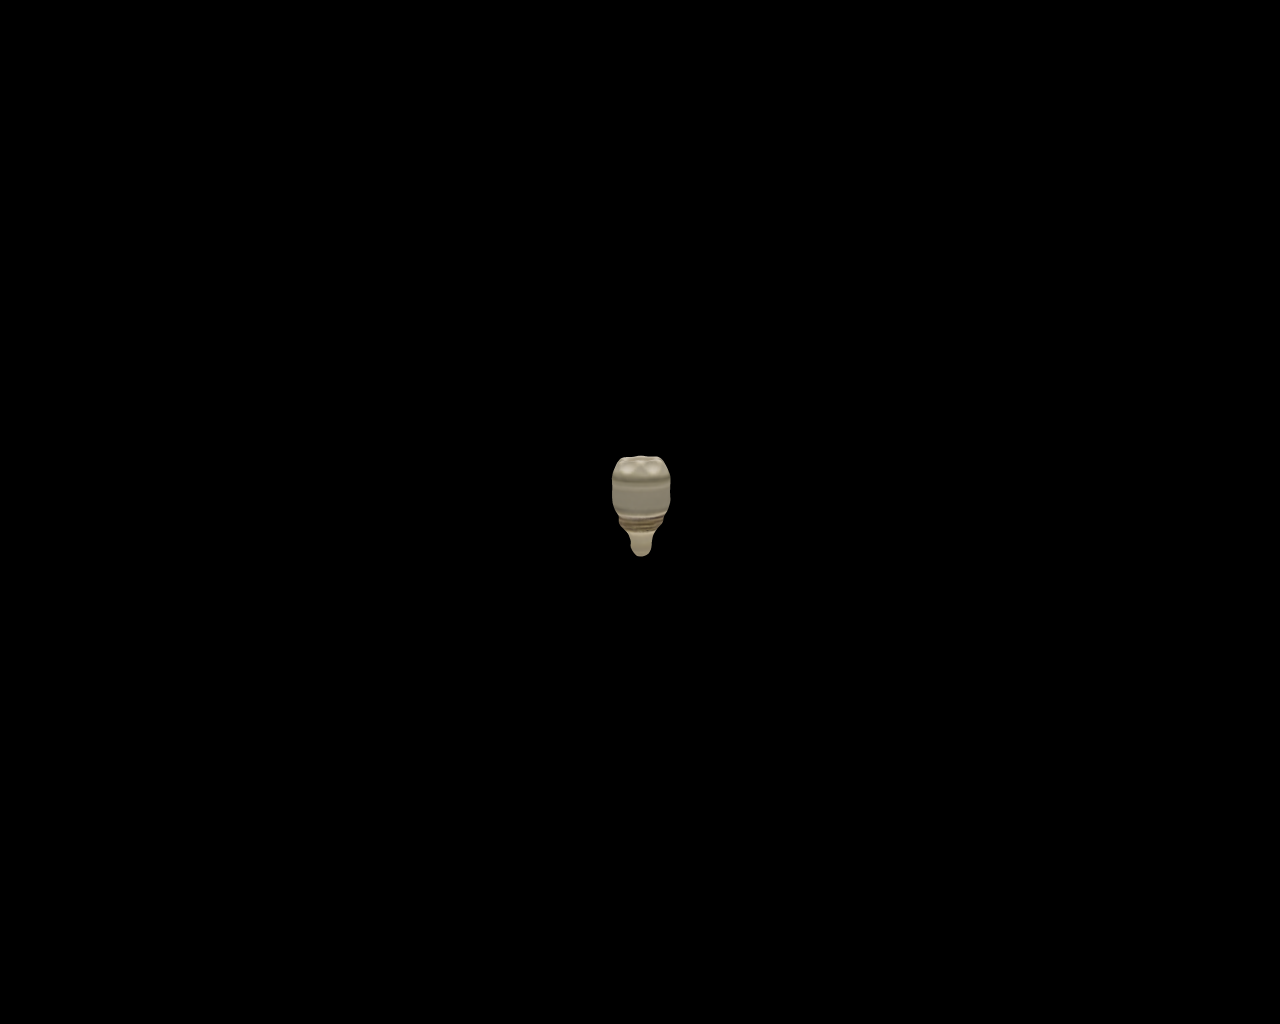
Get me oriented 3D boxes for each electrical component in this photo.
[{"bbox_3d":[0.001,-0.003,0.650,0.035,0.061,0.035,0,11,0],"label":"electrical component"}]
